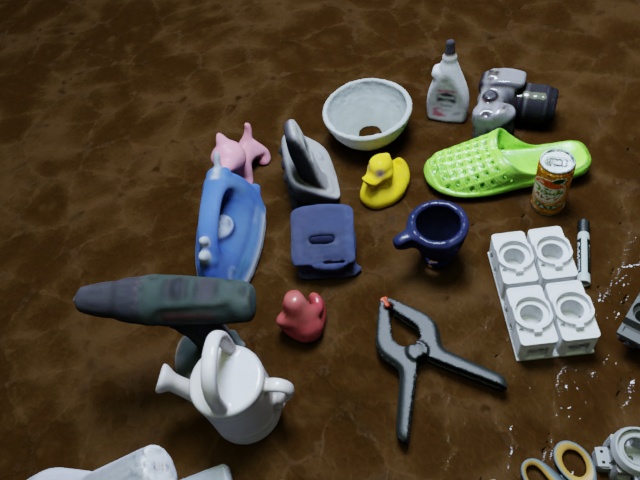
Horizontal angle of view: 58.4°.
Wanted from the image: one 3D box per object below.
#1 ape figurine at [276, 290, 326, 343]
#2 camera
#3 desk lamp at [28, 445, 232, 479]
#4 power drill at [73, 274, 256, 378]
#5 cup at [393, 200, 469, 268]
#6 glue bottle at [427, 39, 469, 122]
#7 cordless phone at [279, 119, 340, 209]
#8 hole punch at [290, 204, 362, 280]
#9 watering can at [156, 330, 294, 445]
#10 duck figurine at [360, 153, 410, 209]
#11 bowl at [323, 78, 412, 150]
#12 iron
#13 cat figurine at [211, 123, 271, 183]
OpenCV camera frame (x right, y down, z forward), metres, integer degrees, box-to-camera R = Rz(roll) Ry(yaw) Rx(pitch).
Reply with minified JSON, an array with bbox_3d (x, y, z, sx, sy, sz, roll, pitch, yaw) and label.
[{"bbox_3d":[-0.030,0.106,0.851,0.078,0.092,0.076,-17,53,-2],"label":"ape figurine"},{"bbox_3d":[0.352,-0.245,1.029,0.136,0.101,0.143,11,57,18],"label":"camera"},{"bbox_3d":[-0.219,0.312,0.662,0.203,0.214,0.117,-21,53,-5],"label":"desk lamp"},{"bbox_3d":[-0.192,0.118,0.801,0.229,0.209,0.075,-8,53,5],"label":"power drill"},{"bbox_3d":[0.170,0.005,0.886,0.118,0.095,0.091,-21,53,-5],"label":"cup"},{"bbox_3d":[0.233,-0.289,1.038,0.078,0.173,0.037,7,56,16],"label":"glue bottle"},{"bbox_3d":[-0.028,-0.154,0.982,0.094,0.185,0.147,-16,53,-1],"label":"cordless phone"},{"bbox_3d":[0.008,0.003,0.919,0.108,0.091,0.101,-4,54,8],"label":"hole punch"},{"bbox_3d":[-0.125,0.190,0.744,0.173,0.194,0.100,-19,53,-3],"label":"watering can"},{"bbox_3d":[0.110,-0.115,0.989,0.105,0.086,0.077,-42,58,-19],"label":"duck figurine"},{"bbox_3d":[0.091,-0.224,1.079,0.167,0.075,0.167,-5,54,7],"label":"bowl"},{"bbox_3d":[-0.164,-0.013,0.932,0.118,0.142,0.258,-4,54,8],"label":"iron"},{"bbox_3d":[-0.153,-0.159,1.051,0.067,0.118,0.128,16,59,21],"label":"cat figurine"}]
